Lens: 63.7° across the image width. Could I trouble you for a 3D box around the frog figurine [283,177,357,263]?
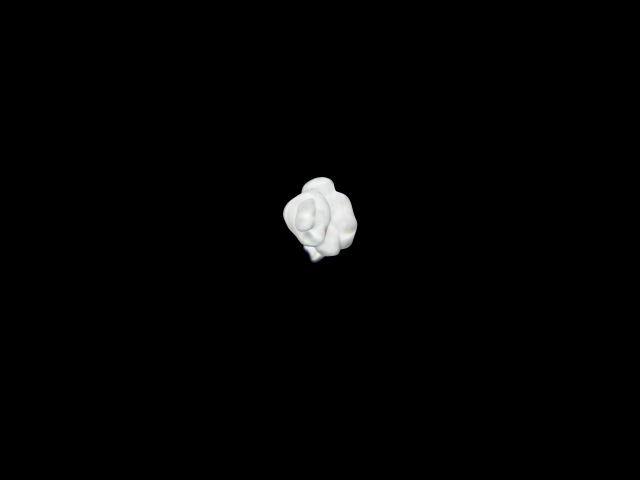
[{"bbox_3d":[0.003,-0.043,0.850,0.123,0.140,0.157,0,-20,0],"label":"frog figurine"}]
